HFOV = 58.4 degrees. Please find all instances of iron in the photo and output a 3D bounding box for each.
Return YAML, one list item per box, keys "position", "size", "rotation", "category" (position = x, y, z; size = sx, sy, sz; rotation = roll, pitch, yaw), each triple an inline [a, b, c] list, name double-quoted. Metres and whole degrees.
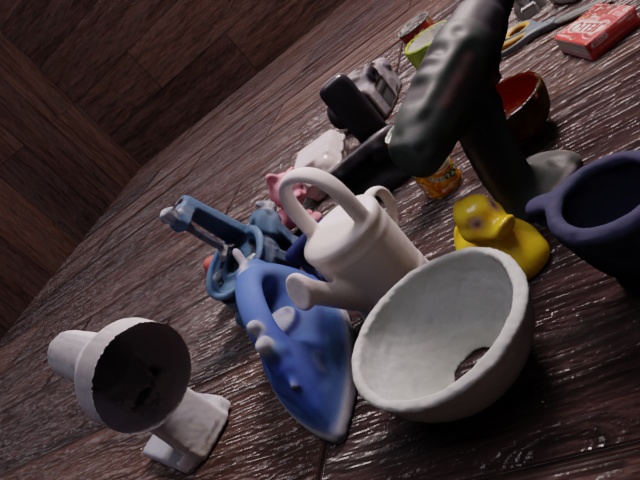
- position: [-0.043, 0.099, 0.634]
  size: [0.118, 0.142, 0.258]
  rotation: [-41, 23, 6]
  category: "iron"

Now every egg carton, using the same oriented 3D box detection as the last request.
- position: [0.005, -0.141, 1.066]
  size: [0.107, 0.069, 0.150]
  rotation: [-33, 25, 23]
  category: "egg carton"

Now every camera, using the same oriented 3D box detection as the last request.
- position: [0.080, -0.298, 1.176]
  size: [0.136, 0.101, 0.143]
  rotation: [-24, 30, 39]
  category: "camera"

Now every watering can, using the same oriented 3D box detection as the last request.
- position: [0.029, 0.003, 0.616]
  size: [0.100, 0.194, 0.173]
  rotation: [-28, 28, 33]
  category: "watering can"

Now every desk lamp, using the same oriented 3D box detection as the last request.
- position: [-0.212, 0.181, 0.677]
  size: [0.202, 0.214, 0.118]
  rotation: [-14, 37, 49]
  category: "desk lamp"

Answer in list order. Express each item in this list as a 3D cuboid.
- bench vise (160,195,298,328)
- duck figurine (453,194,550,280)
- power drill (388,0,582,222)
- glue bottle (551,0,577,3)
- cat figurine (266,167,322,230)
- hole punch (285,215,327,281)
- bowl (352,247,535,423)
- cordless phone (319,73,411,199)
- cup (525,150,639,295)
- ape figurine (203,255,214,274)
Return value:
- position: [-0.134, 0.002, 0.851]
  size: [0.121, 0.220, 0.207]
  rotation: [-35, 24, 20]
  category: "bench vise"
- position: [0.161, -0.009, 0.560]
  size: [0.077, 0.086, 0.104]
  rotation: [-48, 23, -10]
  category: "duck figurine"
- position: [0.175, -0.128, 0.585]
  size: [0.230, 0.209, 0.075]
  rotation: [-51, 24, -18]
  category: "power drill"
- position: [0.356, -0.455, 0.904]
  size: [0.037, 0.173, 0.078]
  rotation: [-42, 23, 2]
  category: "glue bottle"
- position: [-0.063, -0.060, 0.975]
  size: [0.128, 0.118, 0.067]
  rotation: [-48, 23, -11]
  category: "cat figurine"
- position: [0.007, 0.003, 0.785]
  size: [0.108, 0.091, 0.101]
  rotation: [-40, 23, 8]
  category: "hole punch"
- position: [0.113, 0.090, 0.482]
  size: [0.167, 0.075, 0.167]
  rotation: [-35, 24, 19]
  category: "bowl"
- position: [0.041, -0.149, 0.870]
  size: [0.147, 0.185, 0.094]
  rotation: [-39, 23, 11]
  category: "cordless phone"
- position: [0.224, -0.004, 0.437]
  size: [0.117, 0.095, 0.092]
  rotation: [-4, 45, 56]
  category: "cup"
- position: [-0.153, 0.060, 0.947]
  size: [0.077, 0.092, 0.076]
  rotation: [-18, 33, 45]
  category: "ape figurine"
